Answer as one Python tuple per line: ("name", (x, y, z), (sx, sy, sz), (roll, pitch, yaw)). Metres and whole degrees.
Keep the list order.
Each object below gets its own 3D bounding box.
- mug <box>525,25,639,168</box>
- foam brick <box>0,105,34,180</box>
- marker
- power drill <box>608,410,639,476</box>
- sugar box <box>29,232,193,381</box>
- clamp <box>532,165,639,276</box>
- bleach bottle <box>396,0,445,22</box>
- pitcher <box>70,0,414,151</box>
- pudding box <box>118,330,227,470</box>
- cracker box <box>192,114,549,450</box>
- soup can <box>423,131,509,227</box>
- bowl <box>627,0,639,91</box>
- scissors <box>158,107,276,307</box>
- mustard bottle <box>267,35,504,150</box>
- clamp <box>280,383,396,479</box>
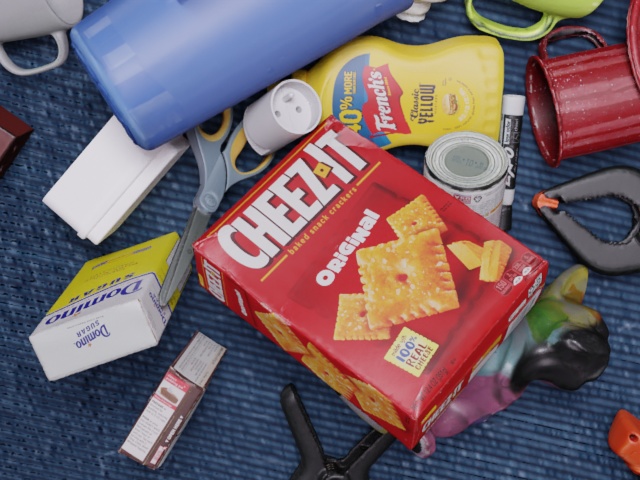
("mug", (0.216, -0.123, 0.868), (0.081, 0.093, 0.117), (-12, 67, -1))
("foam brick", (-0.291, -0.075, 0.907), (0.051, 0.053, 0.078), (36, 103, -7))
("marker", (0.160, -0.063, 0.912), (0.020, 0.020, 0.121), (4, 104, 1))
("power drill", (0.243, 0.247, 0.968), (0.184, 0.057, 0.188), (35, 105, -10))
("sugar box", (-0.165, 0.049, 0.869), (0.093, 0.176, 0.048), (-19, 103, 7))
("clamp", (0.284, 0.002, 0.908), (0.210, 0.036, 0.164), (8, 91, 1))
("bleach bottle", (0.086, -0.279, 0.796), (0.103, 0.068, 0.251), (34, 139, 20))
("pitcher", (-0.063, -0.179, 0.797), (0.242, 0.145, 0.149), (-33, 105, -7))
("pudding box", (-0.125, 0.136, 0.923), (0.039, 0.113, 0.090), (31, 102, -3))
("cracker box", (0.037, 0.024, 0.800), (0.214, 0.072, 0.164), (37, 66, 20))
("soup can", (0.116, -0.030, 0.874), (0.068, 0.068, 0.102), (0, 138, 2))
("bowl", (0.317, -0.153, 0.827), (0.161, 0.055, 0.162), (4, 81, -26))
("scissors", (-0.100, -0.049, 0.854), (0.096, 0.201, 0.016), (48, 144, -15))
("mustard bottle", (0.052, -0.120, 0.881), (0.191, 0.058, 0.096), (1, 115, 2))
("clamp", (0.003, 0.207, 0.974), (0.120, 0.039, 0.171), (19, 104, -2))
